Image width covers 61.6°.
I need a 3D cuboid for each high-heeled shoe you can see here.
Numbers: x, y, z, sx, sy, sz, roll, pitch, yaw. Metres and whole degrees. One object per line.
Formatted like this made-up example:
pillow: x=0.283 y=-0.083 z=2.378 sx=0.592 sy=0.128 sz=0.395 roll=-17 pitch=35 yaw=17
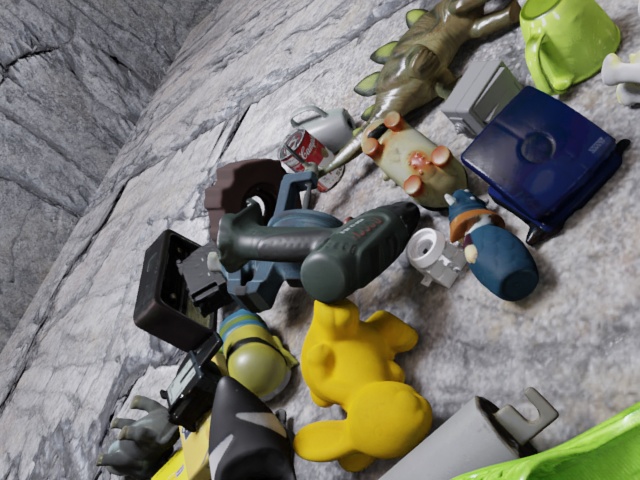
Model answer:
high-heeled shoe: x=-0.048 y=0.254 z=0.478 sx=0.086 sy=0.248 sz=0.145 roll=-22 pitch=7 yaw=-6

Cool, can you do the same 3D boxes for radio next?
radio: x=-0.266 y=0.087 z=1.009 sx=0.073 sy=0.131 sz=0.230 roll=-43 pitch=32 yaw=20

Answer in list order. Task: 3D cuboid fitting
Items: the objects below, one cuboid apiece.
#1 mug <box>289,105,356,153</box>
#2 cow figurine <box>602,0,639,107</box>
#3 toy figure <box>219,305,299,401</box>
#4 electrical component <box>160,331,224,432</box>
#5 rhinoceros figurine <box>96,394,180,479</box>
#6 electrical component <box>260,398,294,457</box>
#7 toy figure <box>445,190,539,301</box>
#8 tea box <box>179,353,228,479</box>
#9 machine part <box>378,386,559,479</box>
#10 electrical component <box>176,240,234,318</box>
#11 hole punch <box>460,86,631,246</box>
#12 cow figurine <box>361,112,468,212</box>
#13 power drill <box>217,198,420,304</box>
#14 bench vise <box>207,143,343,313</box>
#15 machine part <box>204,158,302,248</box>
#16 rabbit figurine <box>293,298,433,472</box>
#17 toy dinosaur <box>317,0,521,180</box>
mug: x=0.004 y=-0.201 z=0.967 sx=0.107 sy=0.109 sz=0.081 roll=-20 pitch=39 yaw=24
cow figurine: x=0.358 y=-0.206 z=0.515 sx=0.098 sy=0.068 sz=0.167 roll=27 pitch=85 yaw=54
toy figure: x=-0.103 y=0.154 z=0.758 sx=0.082 sy=0.089 sz=0.180 roll=-53 pitch=32 yaw=8
electrical component: x=-0.157 y=0.182 z=0.712 sx=0.119 sy=0.047 sz=0.075 roll=-53 pitch=31 yaw=-4
rhinoceros figurine: x=-0.263 y=0.308 z=0.797 sx=0.190 sy=0.112 sz=0.073 roll=-55 pitch=21 yaw=32
electrical component: x=-0.060 y=0.240 z=0.638 sx=0.021 sy=0.063 sz=0.094 roll=-34 pitch=37 yaw=30
toy figure: x=0.171 y=-0.001 z=0.565 sx=0.058 sy=0.064 sz=0.155 roll=-47 pitch=31 yaw=20
tea box: x=-0.138 y=0.243 z=0.739 sx=0.098 sy=0.068 sz=0.170 roll=-50 pitch=31 yaw=4
machine part: x=0.095 y=0.211 z=0.443 sx=0.243 sy=0.079 sz=0.079 roll=-45 pitch=31 yaw=12
electrical component: x=-0.173 y=0.053 z=0.942 sx=0.134 sy=0.058 sz=0.115 roll=-31 pitch=49 yaw=-7
hole punch: x=0.225 y=-0.083 z=0.554 sx=0.142 sy=0.092 sz=0.116 roll=-46 pitch=37 yaw=5
cow figurine: x=0.120 y=-0.106 z=0.710 sx=0.085 sy=0.127 sz=0.195 roll=-49 pitch=45 yaw=9
power drill: x=-0.001 y=-0.002 z=0.641 sx=0.208 sy=0.085 sz=0.232 roll=10 pitch=25 yaw=19
bench vise: x=-0.049 y=-0.012 z=0.791 sx=0.224 sy=0.128 sz=0.240 roll=-8 pitch=57 yaw=26
machine part: x=-0.103 y=-0.051 z=0.885 sx=0.056 sy=0.179 sz=0.179 roll=3 pitch=62 yaw=51
rabbit figurine: x=0.039 y=0.154 z=0.537 sx=0.162 sy=0.121 sz=0.173 roll=-57 pitch=31 yaw=3
toy dinosaur: x=0.149 y=-0.261 z=0.832 sx=0.471 sy=0.105 sz=0.199 roll=-48 pitch=26 yaw=-4
